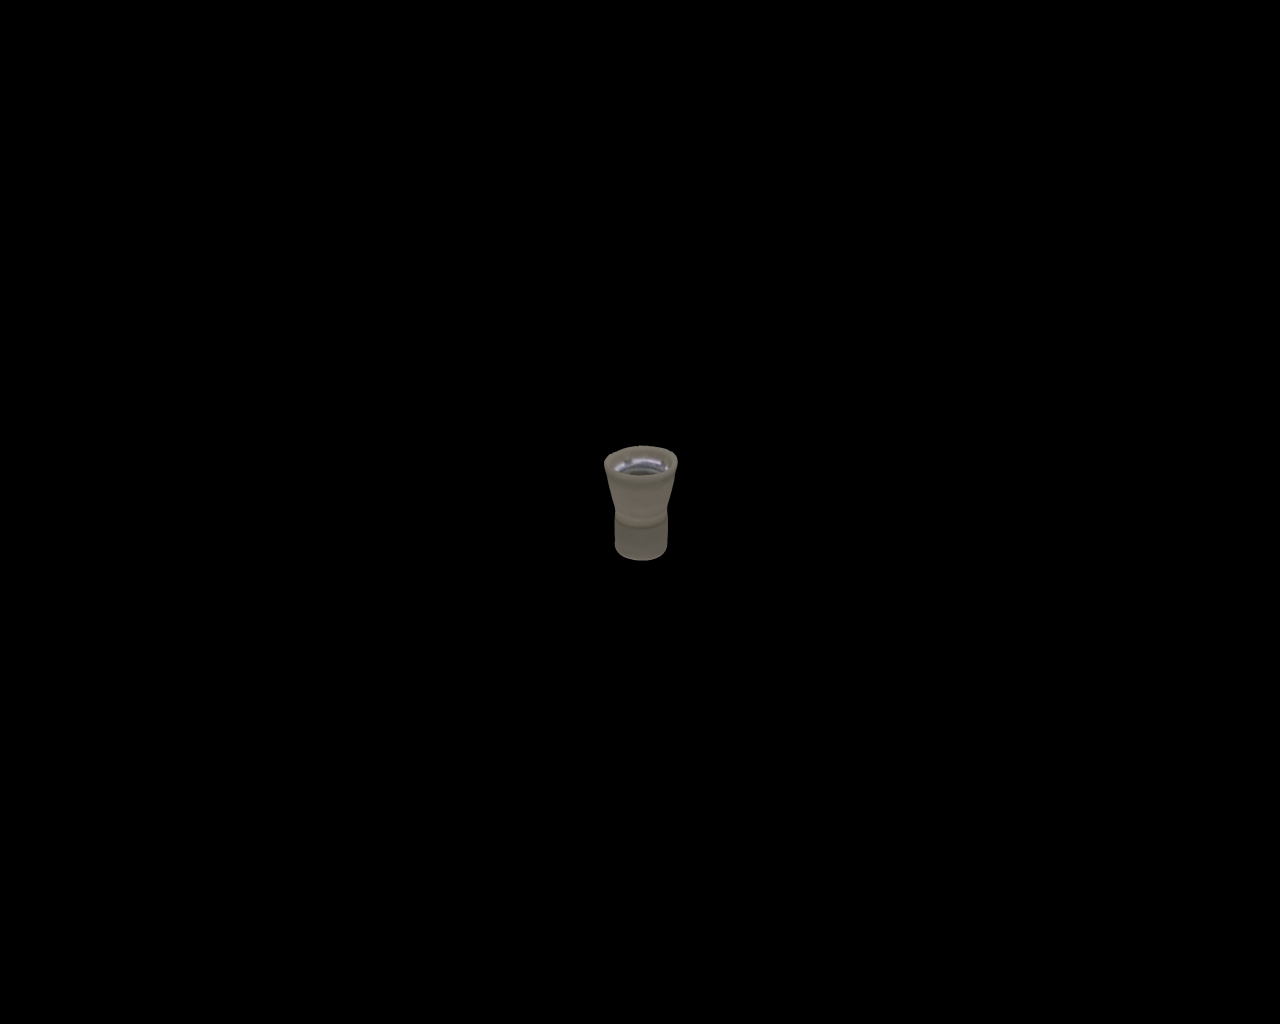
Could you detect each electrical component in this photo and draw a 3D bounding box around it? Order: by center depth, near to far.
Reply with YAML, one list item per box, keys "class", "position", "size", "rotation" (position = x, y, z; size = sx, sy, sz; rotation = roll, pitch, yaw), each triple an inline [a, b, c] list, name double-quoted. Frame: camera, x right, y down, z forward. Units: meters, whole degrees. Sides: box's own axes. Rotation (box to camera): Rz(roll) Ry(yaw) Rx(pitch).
- class: "electrical component"
  position: [0.001, -0.003, 0.650]
  size: [0.044, 0.065, 0.044]
  rotation: [0, 28, 0]
